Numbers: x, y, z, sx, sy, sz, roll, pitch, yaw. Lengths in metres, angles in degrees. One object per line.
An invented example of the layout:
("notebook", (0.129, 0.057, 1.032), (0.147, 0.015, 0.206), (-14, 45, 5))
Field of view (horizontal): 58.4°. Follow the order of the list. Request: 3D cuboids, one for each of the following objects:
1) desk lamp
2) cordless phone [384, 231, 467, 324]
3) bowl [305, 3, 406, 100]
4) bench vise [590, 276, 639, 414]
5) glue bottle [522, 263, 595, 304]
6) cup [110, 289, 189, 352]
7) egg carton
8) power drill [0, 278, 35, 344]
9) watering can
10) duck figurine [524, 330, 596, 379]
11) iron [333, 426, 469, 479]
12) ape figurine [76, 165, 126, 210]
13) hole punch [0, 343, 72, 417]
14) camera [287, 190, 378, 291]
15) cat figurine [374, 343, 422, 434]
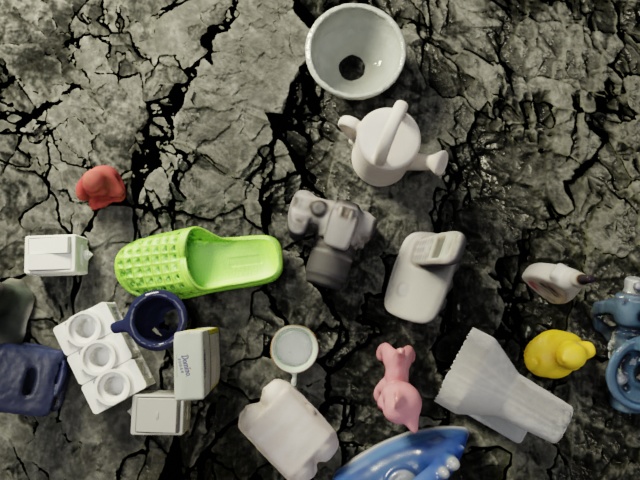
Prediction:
("desk lamp", (0.260, 0.221, 0.837), (0.203, 0.213, 0.118), (29, 83, 3))
("cordless phone", (0.165, 0.054, 0.870), (0.094, 0.185, 0.148), (17, 83, 1))
("bowl", (0.058, -0.307, 0.969), (0.167, 0.074, 0.167), (0, 83, -1))
("bench vise", (0.477, 0.163, 0.846), (0.121, 0.219, 0.207), (-20, 83, -4))
("glue bottle", (0.374, 0.064, 0.880), (0.078, 0.173, 0.037), (37, 83, 4))
("cup", (-0.257, 0.128, 0.895), (0.118, 0.095, 0.092), (-11, 83, -3))
("egg carton", (-0.048, 0.297, 0.892), (0.150, 0.069, 0.107), (44, 84, 4))
("power drill", (-0.509, 0.114, 0.834), (0.075, 0.208, 0.230), (11, 83, 0))
("watering can", (0.113, -0.152, 0.891), (0.173, 0.194, 0.101), (4, 82, -1))
("duck figurine", (0.383, 0.183, 0.909), (0.104, 0.086, 0.077), (-15, 83, -3))
("iron", (0.129, 0.363, 0.852), (0.258, 0.141, 0.118), (-32, 84, -5))
("ape figurine", (-0.356, -0.088, 0.922), (0.078, 0.092, 0.076), (19, 83, 1))
("hole punch", (-0.446, 0.212, 0.882), (0.101, 0.091, 0.109), (11, 83, 0))
("camera", (0.008, 0.003, 0.915), (0.143, 0.101, 0.137), (17, 83, 1))
("cat figurine", (0.122, 0.226, 0.881), (0.067, 0.117, 0.128), (2, 83, -1))
